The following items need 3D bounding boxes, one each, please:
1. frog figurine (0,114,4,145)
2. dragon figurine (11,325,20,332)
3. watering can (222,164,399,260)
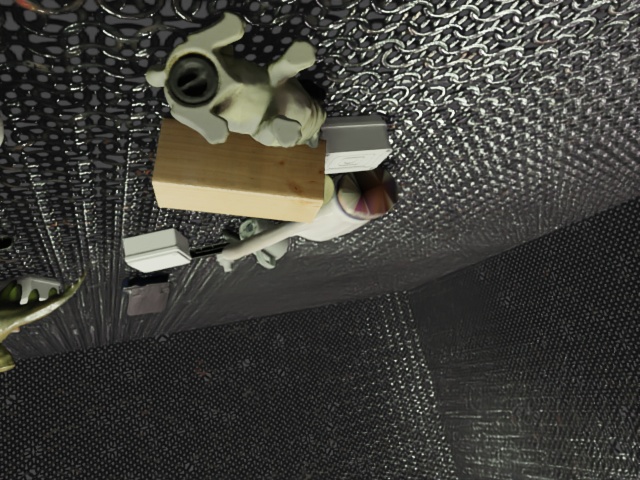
[{"bbox_3d":[-0.376,-0.102,0.505,0.137,0.121,0.162,-22,-159,4],"label":"frog figurine"},{"bbox_3d":[-0.955,0.240,1.342,0.409,0.122,0.243,-8,177,21],"label":"dragon figurine"},{"bbox_3d":[0.003,-0.048,0.948,0.352,0.104,0.221,-26,180,-43],"label":"watering can"}]
